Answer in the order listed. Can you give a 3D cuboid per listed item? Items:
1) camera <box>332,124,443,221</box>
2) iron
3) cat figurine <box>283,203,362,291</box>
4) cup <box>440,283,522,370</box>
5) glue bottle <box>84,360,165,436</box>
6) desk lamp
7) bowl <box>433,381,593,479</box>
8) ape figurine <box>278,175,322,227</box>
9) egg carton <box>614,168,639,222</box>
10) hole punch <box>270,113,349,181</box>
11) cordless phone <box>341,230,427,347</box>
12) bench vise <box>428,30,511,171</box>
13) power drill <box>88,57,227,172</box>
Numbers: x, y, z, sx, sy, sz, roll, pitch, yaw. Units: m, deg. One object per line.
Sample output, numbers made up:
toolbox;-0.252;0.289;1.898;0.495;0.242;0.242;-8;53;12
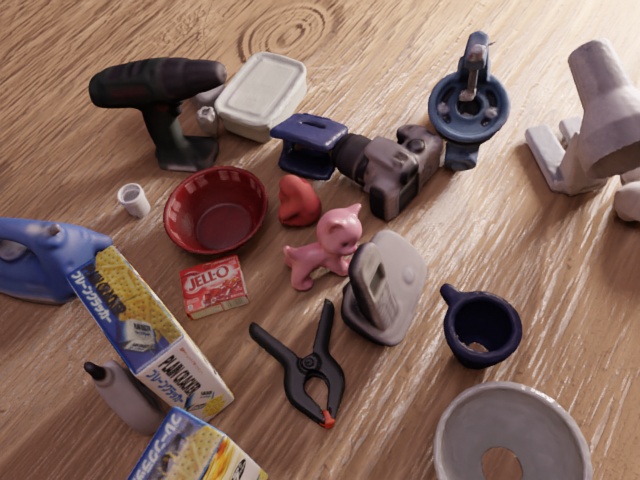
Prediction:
camera;0.096;-0.127;0.878;0.136;0.101;0.143;34;68;24
iron;-0.451;0.009;0.838;0.258;0.142;0.118;4;59;10
cat figurine;0.007;0.003;0.798;0.128;0.118;0.067;-21;58;-6
cup;0.189;0.115;0.719;0.092;0.095;0.117;-33;60;-13
glue bottle;-0.239;0.179;0.686;0.037;0.173;0.078;-33;60;-13
desk lamp;0.378;-0.153;0.792;0.118;0.214;0.203;-14;57;-1
bowl;0.209;0.251;0.643;0.167;0.075;0.167;-3;58;5
ape figurine;-0.037;-0.065;0.861;0.076;0.092;0.078;30;66;23
egg carton;0.496;-0.060;0.804;0.150;0.069;0.107;16;61;16
hole punch;-0.016;-0.166;0.922;0.108;0.091;0.101;18;62;18
cordless phone;0.081;0.038;0.727;0.094;0.185;0.148;15;61;16
bench vise;0.218;-0.242;0.864;0.121;0.220;0.207;-7;57;3
power drill;-0.233;-0.201;0.902;0.229;0.209;0.075;5;59;10
